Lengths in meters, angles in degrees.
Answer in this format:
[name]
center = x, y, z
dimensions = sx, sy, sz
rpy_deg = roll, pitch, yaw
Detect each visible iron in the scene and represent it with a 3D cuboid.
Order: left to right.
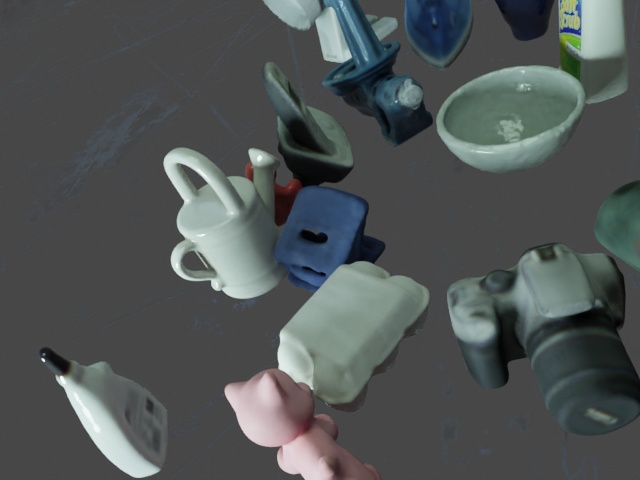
[iron]
center = 0.186, -0.406, 0.948
dimensions = 0.118, 0.142, 0.258
rpy_deg = -12, 42, 18

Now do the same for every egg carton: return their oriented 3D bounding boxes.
[egg carton]
center = 0.032, 0.089, 0.555
dimensions = 0.107, 0.070, 0.150
rpy_deg = 20, 58, 42

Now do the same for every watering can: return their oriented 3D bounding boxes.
[watering can]
center = -0.111, -0.035, 0.668
dimensions = 0.100, 0.195, 0.173
rpy_deg = -3, 45, 26

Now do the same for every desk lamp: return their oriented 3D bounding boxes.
[desk lamp]
center = 0.010, -0.424, 1.007
dimensions = 0.203, 0.214, 0.117
rpy_deg = -41, 42, -16

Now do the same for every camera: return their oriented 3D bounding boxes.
[camera]
center = 0.182, 0.080, 0.458
dimensions = 0.143, 0.101, 0.136
rpy_deg = -16, 41, 13

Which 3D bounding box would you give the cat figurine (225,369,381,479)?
[cat figurine]
center = -0.021, 0.157, 0.472
dimensions = 0.067, 0.118, 0.127
rpy_deg = -40, 41, -15

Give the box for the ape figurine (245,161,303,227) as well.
[ape figurine]
center = -0.068, -0.069, 0.762
dimensions = 0.077, 0.092, 0.076
rpy_deg = 10, 52, 36

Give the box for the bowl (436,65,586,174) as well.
[bowl]
center = 0.227, -0.132, 0.682
dimensions = 0.167, 0.075, 0.167
rpy_deg = -15, 41, 14

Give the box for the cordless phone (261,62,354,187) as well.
[cordless phone]
center = -0.027, -0.174, 0.780
dimensions = 0.094, 0.185, 0.147
rpy_deg = -22, 40, 6

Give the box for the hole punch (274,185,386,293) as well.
[hole punch]
center = 0.006, 0.002, 0.646
dimensions = 0.108, 0.091, 0.101
rpy_deg = 15, 55, 39

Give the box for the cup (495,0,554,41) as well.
[cup]
center = 0.310, -0.360, 0.868
dimensions = 0.091, 0.095, 0.117
rpy_deg = -15, 41, 14

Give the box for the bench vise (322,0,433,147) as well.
[bench vise]
center = 0.076, -0.252, 0.780
dimensions = 0.122, 0.220, 0.206
rpy_deg = -45, 43, -20

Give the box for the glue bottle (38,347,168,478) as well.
[glue bottle]
center = -0.201, 0.151, 0.534
dimensions = 0.037, 0.174, 0.078
rpy_deg = -21, 40, 8

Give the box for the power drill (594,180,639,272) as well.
[power drill]
center = 0.266, 0.065, 0.344
dimensions = 0.075, 0.209, 0.229
rpy_deg = -30, 40, -4
